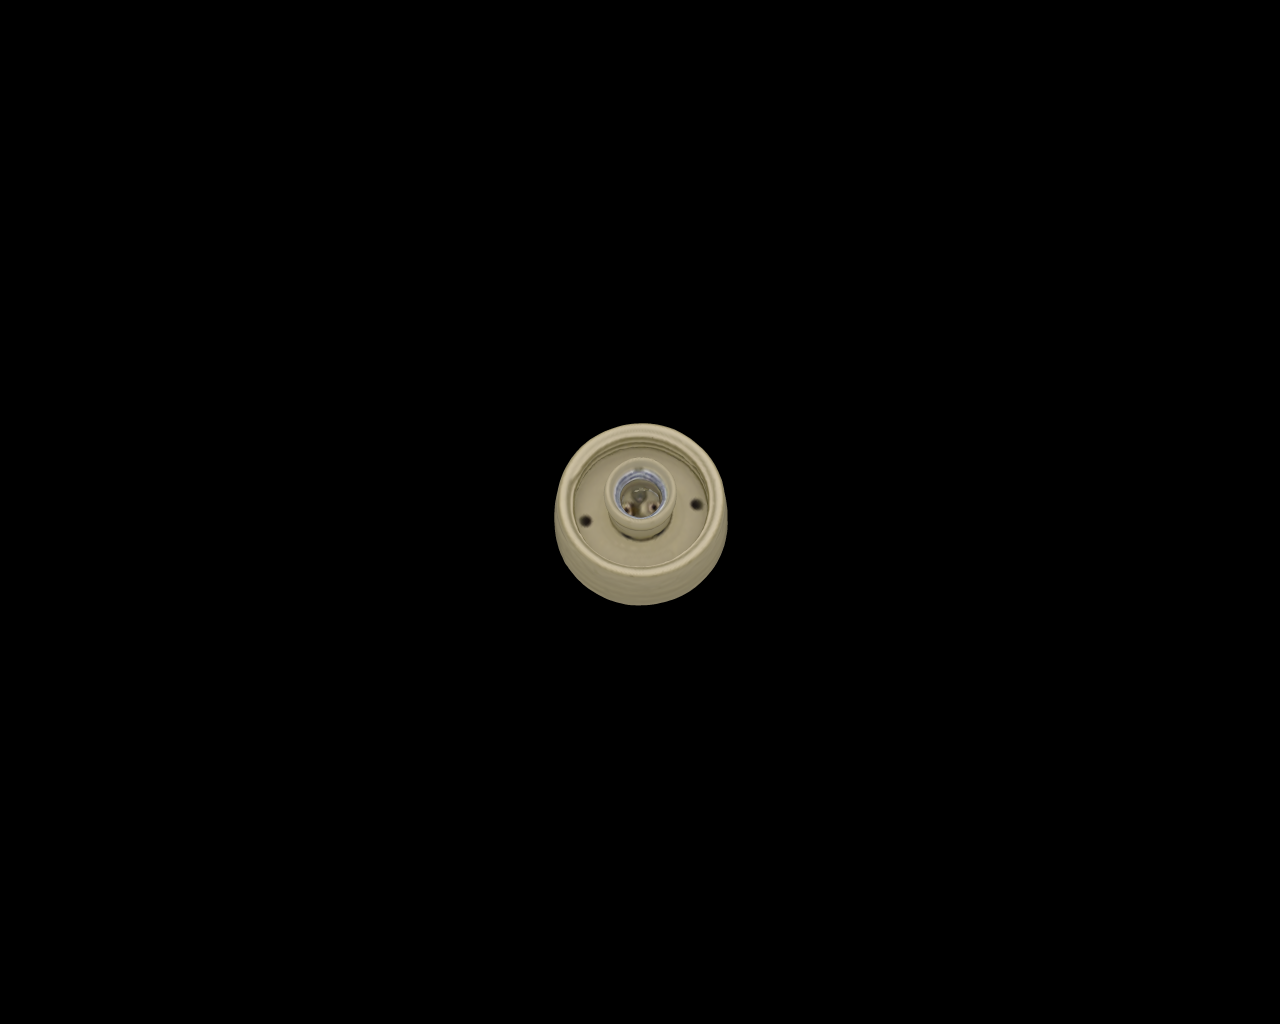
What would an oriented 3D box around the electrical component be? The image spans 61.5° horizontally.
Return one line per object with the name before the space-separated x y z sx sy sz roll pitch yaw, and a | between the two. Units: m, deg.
electrical component | 0.001 -0.003 0.650 0.108 0.108 0.060 0 -21 0
